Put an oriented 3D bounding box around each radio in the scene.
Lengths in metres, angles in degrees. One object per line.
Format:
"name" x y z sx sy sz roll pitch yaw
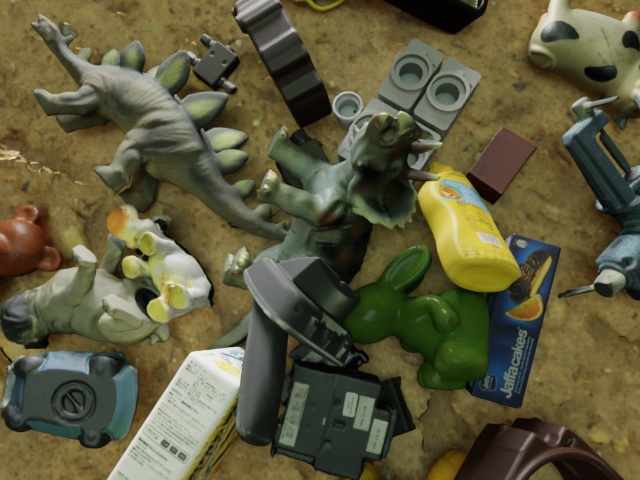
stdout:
"radio" 0.117 -0.380 0.702 0.229 0.073 0.131 20 81 -17

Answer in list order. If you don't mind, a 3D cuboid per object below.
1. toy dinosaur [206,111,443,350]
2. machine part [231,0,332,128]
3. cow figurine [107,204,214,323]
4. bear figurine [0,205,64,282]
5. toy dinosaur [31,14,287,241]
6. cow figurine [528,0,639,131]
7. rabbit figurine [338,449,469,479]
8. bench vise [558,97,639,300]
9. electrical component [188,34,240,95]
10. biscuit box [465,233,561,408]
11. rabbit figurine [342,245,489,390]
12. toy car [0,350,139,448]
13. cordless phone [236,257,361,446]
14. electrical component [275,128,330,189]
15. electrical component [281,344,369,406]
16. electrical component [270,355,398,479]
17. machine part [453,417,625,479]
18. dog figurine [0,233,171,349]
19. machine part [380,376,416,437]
"toy dinosaur" -0.003 0.005 0.656 0.192 0.131 0.404 19 120 -11
"machine part" -0.046 -0.229 0.688 0.056 0.179 0.179 -30 79 4
"cow figurine" -0.202 0.022 0.699 0.068 0.098 0.167 -39 77 22
"bear figurine" -0.459 0.036 0.709 0.196 0.132 0.120 -29 81 7
"toy dinosaur" -0.208 -0.136 0.723 0.198 0.105 0.471 -43 90 -6
"cow figurine" 0.364 -0.226 0.687 0.195 0.085 0.127 24 78 7
"rabbit figurine" 0.121 0.317 0.612 0.173 0.122 0.162 -27 82 -18
"bench vise" 0.356 -0.052 0.631 0.223 0.129 0.240 -39 97 -9
"electrical component" -0.148 -0.252 0.775 0.094 0.021 0.063 40 86 11
"biscuit box" 0.234 0.098 0.659 0.063 0.059 0.202 16 83 8
"rabbit figurine" 0.109 0.087 0.640 0.170 0.121 0.159 12 74 2
"toy car" -0.303 0.192 0.677 0.162 0.103 0.109 6 83 -3
"cordless phone" -0.025 0.121 0.551 0.089 0.146 0.184 -9 56 27
"electrical component" -0.014 -0.095 0.716 0.078 0.045 0.102 -37 90 -8
"electrical component" -0.003 0.161 0.679 0.119 0.047 0.075 -42 79 -1
"electrical component" 0.019 0.206 0.621 0.134 0.058 0.114 16 89 0
"machine part" 0.236 0.311 0.566 0.201 0.087 0.201 43 67 -7
"dog figurine" -0.309 0.107 0.707 0.190 0.121 0.172 -39 82 17
"machine part" 0.044 0.223 0.670 0.139 0.039 0.084 -16 85 2
